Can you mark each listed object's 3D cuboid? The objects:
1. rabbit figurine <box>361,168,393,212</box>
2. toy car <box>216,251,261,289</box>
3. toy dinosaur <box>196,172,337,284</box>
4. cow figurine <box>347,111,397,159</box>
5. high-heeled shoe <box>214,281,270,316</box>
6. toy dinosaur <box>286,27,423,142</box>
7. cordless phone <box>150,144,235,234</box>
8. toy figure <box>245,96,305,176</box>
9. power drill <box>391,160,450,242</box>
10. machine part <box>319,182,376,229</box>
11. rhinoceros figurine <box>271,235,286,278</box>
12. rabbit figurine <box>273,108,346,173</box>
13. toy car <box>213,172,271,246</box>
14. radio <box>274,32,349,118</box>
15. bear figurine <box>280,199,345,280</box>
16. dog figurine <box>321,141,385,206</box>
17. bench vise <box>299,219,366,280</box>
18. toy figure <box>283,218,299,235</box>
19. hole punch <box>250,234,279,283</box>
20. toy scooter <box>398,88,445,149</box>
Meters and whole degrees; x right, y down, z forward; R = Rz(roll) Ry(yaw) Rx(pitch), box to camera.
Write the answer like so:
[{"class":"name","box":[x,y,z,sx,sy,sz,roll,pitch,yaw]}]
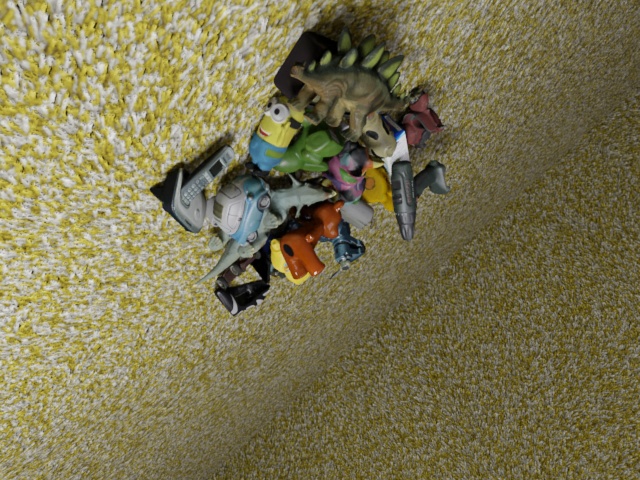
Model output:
[{"class":"rabbit figurine","box":[0.176,-0.167,1.618,0.121,0.162,0.173,-61,171,13]},{"class":"toy car","box":[-0.223,0.071,1.443,0.089,0.053,0.202,-40,180,-30]},{"class":"toy dinosaur","box":[-0.150,-0.045,1.337,0.405,0.131,0.192,-38,177,22]},{"class":"cow figurine","box":[0.126,-0.278,1.327,0.085,0.127,0.194,-43,126,-2]},{"class":"high-heeled shoe","box":[-0.226,0.156,1.618,0.145,0.086,0.248,-41,162,-9]},{"class":"toy dinosaur","box":[0.082,-0.302,1.075,0.198,0.105,0.471,-56,157,20]},{"class":"cordless phone","box":[-0.241,-0.113,1.113,0.184,0.089,0.146,-43,157,-7]},{"class":"toy figure","box":[-0.097,-0.223,1.145,0.180,0.082,0.089,-63,167,28]},{"class":"power drill","box":[0.289,-0.134,1.580,0.207,0.086,0.231,-26,110,-30]},{"class":"machine part","box":[0.070,-0.102,1.520,0.243,0.079,0.079,30,111,-29]},{"class":"rhinoceros figurine","box":[-0.118,0.052,1.621,0.112,0.073,0.190,-40,158,-32]},{"class":"rabbit figurine","box":[-0.037,-0.217,1.245,0.170,0.121,0.159,-28,165,21]},{"class":"toy car","box":[-0.182,-0.070,1.172,0.103,0.109,0.161,4,114,-42]},{"class":"radio","box":[0.022,-0.341,1.126,0.229,0.073,0.131,-6,138,-54]},{"class":"bear figurine","box":[-0.004,-0.008,1.326,0.196,0.131,0.120,-36,-169,-36]},{"class":"dog figurine","box":[0.084,-0.163,1.346,0.108,0.219,0.191,-28,111,-16]},{"class":"bench vise","box":[0.018,-0.021,1.574,0.240,0.223,0.129,21,149,-35]},{"class":"toy figure","box":[-0.067,-0.005,1.476,0.154,0.064,0.058,69,31,-62]},{"class":"hole punch","box":[-0.143,0.038,1.486,0.092,0.116,0.142,-31,152,-24]},{"class":"toy scooter","box":[0.283,-0.319,1.500,0.075,0.135,0.183,-31,156,-27]}]
